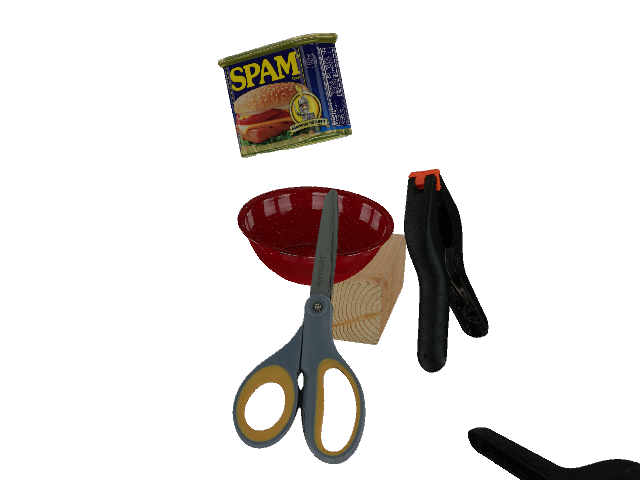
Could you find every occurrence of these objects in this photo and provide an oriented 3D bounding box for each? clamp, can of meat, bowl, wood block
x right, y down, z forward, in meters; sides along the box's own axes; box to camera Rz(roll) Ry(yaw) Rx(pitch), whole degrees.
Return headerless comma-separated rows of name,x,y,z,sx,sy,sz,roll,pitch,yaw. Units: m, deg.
clamp,0.101,0.027,0.925,0.039,0.171,0.120,-12,14,26
can of meat,-0.028,-0.119,0.888,0.102,0.084,0.057,-10,3,32
bowl,-0.006,0.001,1.110,0.162,0.055,0.162,2,28,-1
wood block,0.061,0.062,1.534,0.091,0.090,0.206,7,21,12
clamp,0.203,0.223,0.865,0.210,0.036,0.164,2,37,24

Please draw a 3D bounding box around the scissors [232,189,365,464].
scissors,-0.019,0.058,0.727,0.096,0.202,0.016,-12,-30,3
